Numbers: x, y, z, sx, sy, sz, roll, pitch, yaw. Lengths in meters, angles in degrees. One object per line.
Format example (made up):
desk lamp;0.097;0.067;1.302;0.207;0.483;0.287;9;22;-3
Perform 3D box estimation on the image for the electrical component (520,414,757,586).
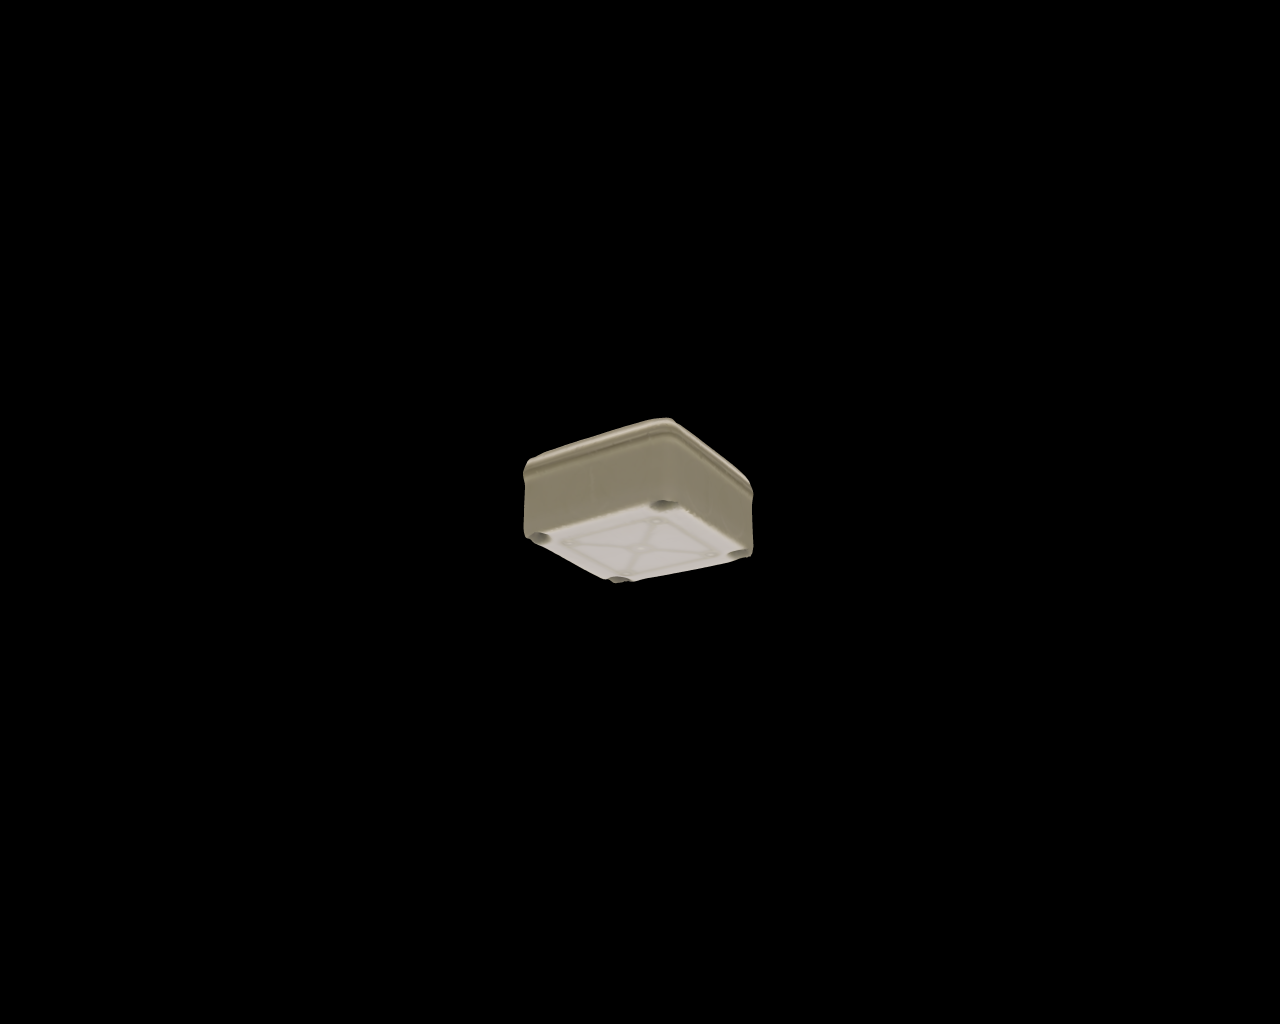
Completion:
electrical component;0.001;-0.003;0.650;0.108;0.056;0.108;-14;-27;29
